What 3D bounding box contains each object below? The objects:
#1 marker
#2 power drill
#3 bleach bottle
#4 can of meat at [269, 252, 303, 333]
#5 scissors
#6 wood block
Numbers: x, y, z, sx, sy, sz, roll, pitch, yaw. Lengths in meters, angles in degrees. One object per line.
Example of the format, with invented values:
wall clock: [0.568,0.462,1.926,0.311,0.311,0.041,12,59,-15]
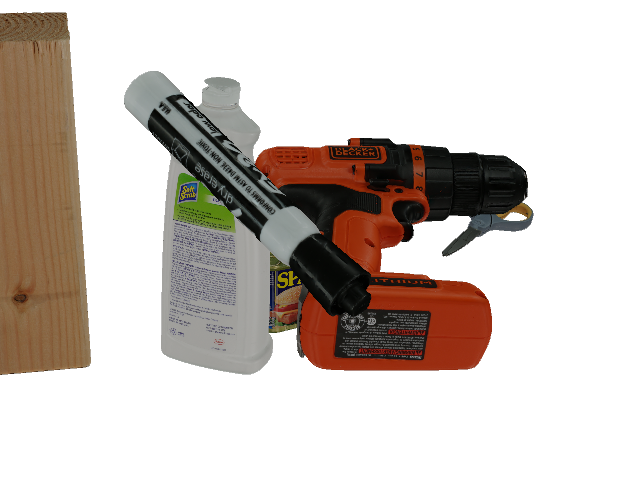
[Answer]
marker: [-0.026,-0.017,0.367,0.121,0.020,0.020,44,22,25]
power drill: [0.051,0.001,0.655,0.184,0.057,0.187,-1,33,-3]
bleach bottle: [-0.084,-0.013,0.918,0.102,0.251,0.068,10,23,11]
can of meat: [-0.037,0.057,1.274,0.101,0.084,0.058,-11,20,-35]
scissors: [0.163,-0.025,1.183,0.096,0.016,0.201,35,32,32]
wood block: [-0.194,-0.029,0.657,0.090,0.206,0.090,-4,23,-13]
